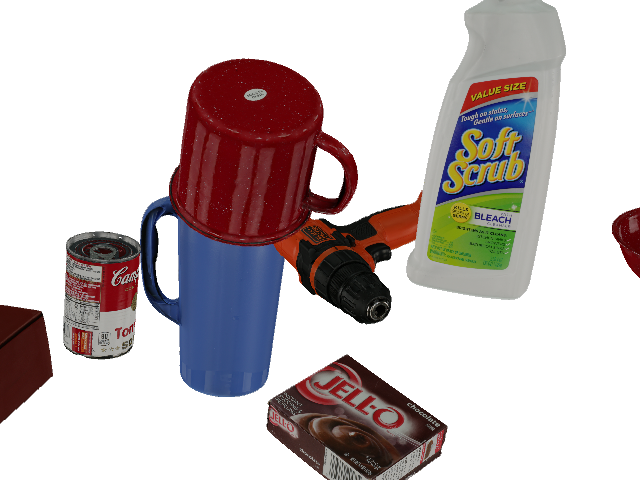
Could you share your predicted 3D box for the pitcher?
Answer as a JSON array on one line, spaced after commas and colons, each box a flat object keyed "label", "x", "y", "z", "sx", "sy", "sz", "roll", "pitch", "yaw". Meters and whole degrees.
[{"label": "pitcher", "x": -0.118, "y": 0.056, "z": 1.254, "sx": 0.149, "sy": 0.243, "sz": 0.144, "roll": 20, "pitch": 25, "yaw": 34}]

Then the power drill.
[{"label": "power drill", "x": 0.069, "y": 0.007, "z": 0.995, "sx": 0.187, "sy": 0.057, "sz": 0.185, "roll": -14, "pitch": 30, "yaw": -23}]

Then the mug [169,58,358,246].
[{"label": "mug", "x": -0.033, "y": -0.052, "z": 0.654, "sx": 0.117, "sy": 0.082, "sz": 0.093, "roll": 22, "pitch": 45, "yaw": 9}]

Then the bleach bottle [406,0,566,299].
[{"label": "bleach bottle", "x": 0.127, "y": -0.083, "z": 0.814, "sx": 0.103, "sy": 0.251, "sz": 0.068, "roll": 10, "pitch": 24, "yaw": 15}]

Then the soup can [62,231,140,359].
[{"label": "soup can", "x": -0.205, "y": 0.051, "z": 0.996, "sx": 0.068, "sy": 0.102, "sz": 0.068, "roll": 7, "pitch": 21, "yaw": -3}]

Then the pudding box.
[{"label": "pudding box", "x": 0.027, "y": 0.146, "z": 0.834, "sx": 0.089, "sy": 0.039, "sz": 0.114, "roll": -27, "pitch": 48, "yaw": -38}]

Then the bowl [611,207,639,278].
[{"label": "bowl", "x": 0.395, "y": 0.017, "z": 1.153, "sx": 0.162, "sy": 0.055, "sz": 0.162, "roll": 0, "pitch": 26, "yaw": 0}]

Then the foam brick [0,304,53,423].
[{"label": "foam brick", "x": -0.224, "y": 0.084, "z": 0.710, "sx": 0.053, "sy": 0.051, "sz": 0.078, "roll": 7, "pitch": 29, "yaw": 23}]
